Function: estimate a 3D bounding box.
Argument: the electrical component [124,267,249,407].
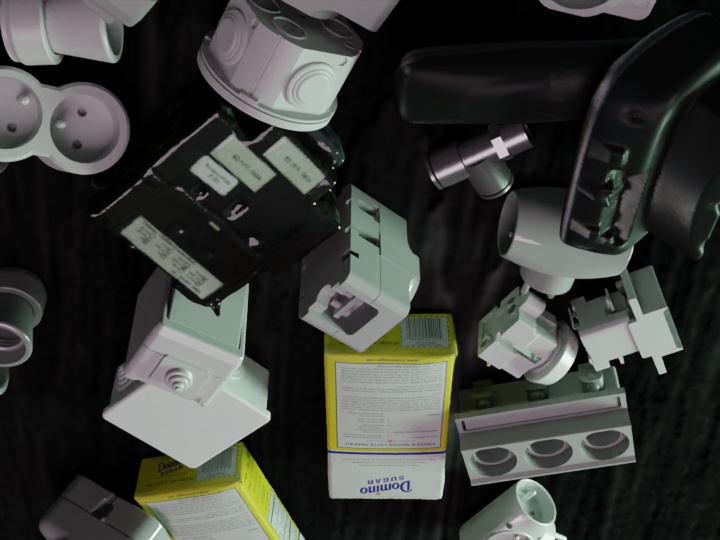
[{"bbox_3d":[-0.112,0.039,0.709,0.062,0.096,0.061,26,124,-22],"label":"electrical component"}]

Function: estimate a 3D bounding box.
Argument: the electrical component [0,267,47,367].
[{"bbox_3d":[-0.240,0.031,0.730,0.045,0.055,0.045,0,133,0],"label":"electrical component"}]

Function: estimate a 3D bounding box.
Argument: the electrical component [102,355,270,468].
[{"bbox_3d":[-0.125,0.090,0.790,0.100,0.048,0.100,-35,124,28],"label":"electrical component"}]

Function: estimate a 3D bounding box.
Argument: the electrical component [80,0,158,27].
[{"bbox_3d":[-0.125,-0.169,0.537,0.096,0.061,0.061,33,125,-27],"label":"electrical component"}]

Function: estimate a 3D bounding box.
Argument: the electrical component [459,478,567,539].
[{"bbox_3d":[0.139,0.221,0.915,0.079,0.044,0.077,26,128,-22],"label":"electrical component"}]

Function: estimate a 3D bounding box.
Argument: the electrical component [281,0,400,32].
[{"bbox_3d":[-0.018,-0.167,0.547,0.089,0.050,0.055,25,128,-21],"label":"electrical component"}]

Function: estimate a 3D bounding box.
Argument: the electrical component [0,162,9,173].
[{"bbox_3d":[-0.249,-0.060,0.656,0.044,0.044,0.065,33,130,-27],"label":"electrical component"}]

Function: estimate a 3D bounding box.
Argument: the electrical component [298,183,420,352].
[{"bbox_3d":[0.000,0.000,0.676,0.056,0.089,0.050,32,126,-26],"label":"electrical component"}]

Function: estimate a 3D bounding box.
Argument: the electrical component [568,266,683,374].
[{"bbox_3d":[0.181,0.036,0.740,0.064,0.042,0.081,-21,129,14],"label":"electrical component"}]

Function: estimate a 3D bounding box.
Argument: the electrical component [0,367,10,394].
[{"bbox_3d":[-0.282,0.067,0.766,0.047,0.055,0.055,-8,133,2],"label":"electrical component"}]

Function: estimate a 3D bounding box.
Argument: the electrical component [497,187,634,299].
[{"bbox_3d":[0.127,-0.011,0.698,0.077,0.043,0.079,9,133,-8],"label":"electrical component"}]

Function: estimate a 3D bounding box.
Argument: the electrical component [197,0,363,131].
[{"bbox_3d":[-0.042,-0.116,0.576,0.080,0.080,0.051,21,125,-18],"label":"electrical component"}]

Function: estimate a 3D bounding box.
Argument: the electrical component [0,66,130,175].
[{"bbox_3d":[-0.208,-0.089,0.614,0.138,0.074,0.052,9,93,-27],"label":"electrical component"}]

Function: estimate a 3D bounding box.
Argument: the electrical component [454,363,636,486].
[{"bbox_3d":[0.137,0.114,0.801,0.121,0.063,0.078,-10,132,10],"label":"electrical component"}]

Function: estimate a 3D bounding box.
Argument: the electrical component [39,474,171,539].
[{"bbox_3d":[-0.209,0.217,0.873,0.095,0.059,0.053,23,148,25],"label":"electrical component"}]

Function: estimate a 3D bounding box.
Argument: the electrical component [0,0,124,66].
[{"bbox_3d":[-0.161,-0.134,0.583,0.055,0.045,0.045,-1,133,2],"label":"electrical component"}]

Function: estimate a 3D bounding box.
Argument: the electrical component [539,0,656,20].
[{"bbox_3d":[0.110,-0.166,0.544,0.089,0.055,0.050,11,132,-10],"label":"electrical component"}]

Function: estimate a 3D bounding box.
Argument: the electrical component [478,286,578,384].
[{"bbox_3d":[0.118,0.049,0.754,0.055,0.048,0.066,32,126,-17],"label":"electrical component"}]
